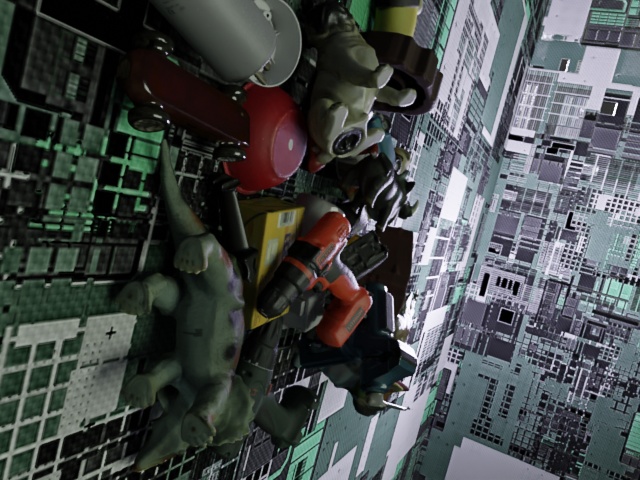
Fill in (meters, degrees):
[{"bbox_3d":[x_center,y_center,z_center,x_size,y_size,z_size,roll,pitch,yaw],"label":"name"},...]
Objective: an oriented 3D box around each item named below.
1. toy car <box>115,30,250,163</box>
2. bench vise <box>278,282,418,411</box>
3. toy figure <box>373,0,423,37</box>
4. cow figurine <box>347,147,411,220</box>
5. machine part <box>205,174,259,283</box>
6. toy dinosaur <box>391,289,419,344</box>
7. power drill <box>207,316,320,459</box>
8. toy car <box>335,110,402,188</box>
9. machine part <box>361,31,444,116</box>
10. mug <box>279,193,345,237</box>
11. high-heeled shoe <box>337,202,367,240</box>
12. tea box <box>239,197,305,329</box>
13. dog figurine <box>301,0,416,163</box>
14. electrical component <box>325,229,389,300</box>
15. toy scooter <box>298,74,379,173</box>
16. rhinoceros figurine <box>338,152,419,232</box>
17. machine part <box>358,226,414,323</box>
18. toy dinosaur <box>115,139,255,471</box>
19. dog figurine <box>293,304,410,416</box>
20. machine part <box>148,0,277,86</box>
[{"bbox_3d":[-0.136,-0.141,0.570,0.202,0.053,0.089,13,73,-67],"label":"toy car"},{"bbox_3d":[0.050,0.193,0.950,0.128,0.241,0.223,23,56,-53],"label":"bench vise"},{"bbox_3d":[0.130,-0.371,0.957,0.089,0.082,0.180,-10,117,-65],"label":"toy figure"},{"bbox_3d":[0.129,-0.119,1.103,0.195,0.086,0.127,-53,155,-29],"label":"cow figurine"},{"bbox_3d":[-0.114,-0.015,0.683,0.039,0.084,0.138,-20,113,-33],"label":"machine part"},{"bbox_3d":[0.197,0.231,1.455,0.471,0.105,0.198,-11,112,-68],"label":"toy dinosaur"},{"bbox_3d":[-0.079,0.248,0.877,0.232,0.086,0.207,-62,148,-16],"label":"power drill"},{"bbox_3d":[0.075,-0.145,0.945,0.103,0.109,0.161,-58,150,-32],"label":"toy car"},{"bbox_3d":[0.114,-0.271,0.882,0.179,0.180,0.056,43,63,-63],"label":"machine part"},{"bbox_3d":[-0.028,-0.013,0.828,0.109,0.081,0.107,27,78,-20],"label":"mug"},{"bbox_3d":[-0.002,-0.003,0.961,0.249,0.086,0.145,-33,172,-28],"label":"high-heeled shoe"},{"bbox_3d":[-0.084,0.029,0.766,0.098,0.068,0.169,-12,117,-59],"label":"tea box"},{"bbox_3d":[0.014,-0.222,0.748,0.172,0.191,0.121,-41,150,8],"label":"dog figurine"},{"bbox_3d":[0.046,0.052,0.947,0.134,0.058,0.115,-34,168,-20],"label":"electrical component"},{"bbox_3d":[0.039,-0.181,0.818,0.075,0.135,0.184,40,68,-62],"label":"toy scooter"},{"bbox_3d":[0.104,-0.079,0.887,0.112,0.073,0.190,-55,149,-5],"label":"rhinoceros figurine"},{"bbox_3d":[0.131,0.083,1.149,0.200,0.087,0.201,103,2,-46],"label":"machine part"},{"bbox_3d":[-0.143,0.096,0.644,0.192,0.131,0.404,-16,113,-81],"label":"toy dinosaur"},{"bbox_3d":[0.075,0.230,1.052,0.191,0.219,0.108,-68,158,-9],"label":"dog figurine"},{"bbox_3d":[-0.115,-0.228,0.496,0.243,0.079,0.079,42,66,-52],"label":"machine part"}]
